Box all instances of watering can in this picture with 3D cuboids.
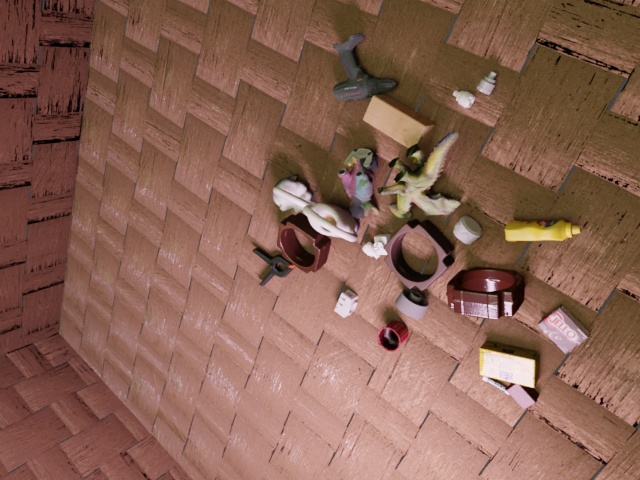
[{"bbox_3d":[0.006,-0.092,1.828,0.351,0.224,0.103,35,102,26],"label":"watering can"}]

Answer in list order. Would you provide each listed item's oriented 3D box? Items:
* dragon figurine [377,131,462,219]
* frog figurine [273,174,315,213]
[{"bbox_3d":[0.341,-0.170,1.607,0.240,0.125,0.405,35,144,-22],"label":"dragon figurine"},{"bbox_3d":[-0.100,-0.158,1.951,0.136,0.122,0.162,-44,63,16],"label":"frog figurine"}]
